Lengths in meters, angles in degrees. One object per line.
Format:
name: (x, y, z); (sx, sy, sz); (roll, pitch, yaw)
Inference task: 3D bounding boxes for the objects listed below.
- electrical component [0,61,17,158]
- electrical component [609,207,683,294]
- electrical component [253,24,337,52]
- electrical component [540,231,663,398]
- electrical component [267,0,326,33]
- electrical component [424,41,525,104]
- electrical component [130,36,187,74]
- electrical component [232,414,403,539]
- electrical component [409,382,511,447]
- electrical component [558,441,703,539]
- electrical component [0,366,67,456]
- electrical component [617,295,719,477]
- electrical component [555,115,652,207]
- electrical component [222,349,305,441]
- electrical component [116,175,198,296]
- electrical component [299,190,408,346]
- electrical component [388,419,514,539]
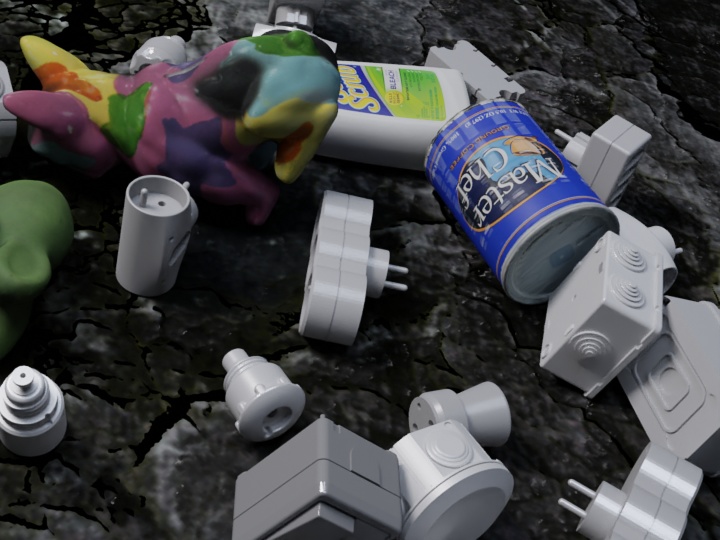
electrical component: (-0.294, -0.120, 0.808); (0.051, 0.080, 0.080); (-7, 47, -33)
electrical component: (0.238, -0.015, 0.906); (0.079, 0.043, 0.077); (-13, 50, -30)
electrical component: (-0.062, -0.198, 0.981); (0.077, 0.044, 0.079); (13, 2, -5)
electrical component: (0.177, 0.031, 0.795); (0.048, 0.099, 0.099); (28, 41, -8)
electrical component: (-0.062, -0.251, 1.042); (0.047, 0.083, 0.075); (8, 80, -11)
electrical component: (0.102, -0.165, 1.011); (0.050, 0.055, 0.089); (-20, 54, -35)
electrical component: (-0.173, -0.185, 0.948); (0.043, 0.043, 0.062); (20, 40, 2)
electrical component: (-0.029, 0.140, 0.613); (0.062, 0.096, 0.061); (33, 34, -28)
electrical component: (0.066, 0.101, 0.720); (0.055, 0.045, 0.045); (-7, 47, -25)
electrical component: (0.163, 0.159, 0.684); (0.074, 0.052, 0.138); (29, 42, 13)
electrical component: (-0.195, 0.079, 0.632); (0.040, 0.078, 0.040); (5, 57, -8)
electrical component: (0.241, 0.083, 0.770); (0.057, 0.078, 0.113); (11, 40, -29)
electrical component: (0.201, -0.097, 0.952); (0.076, 0.083, 0.047); (35, 44, 19)
electrical component: (-0.068, 0.077, 0.700); (0.048, 0.048, 0.062); (-14, 44, -31)
electrical component: (-0.141, -0.034, 0.769); (0.043, 0.077, 0.079); (22, 41, 4)
electrical component: (0.000, 0.000, 0.800); (0.074, 0.052, 0.138); (12, 42, -6)
electrical component: (0.049, 0.134, 0.652); (0.080, 0.080, 0.051); (-14, 45, -31)
